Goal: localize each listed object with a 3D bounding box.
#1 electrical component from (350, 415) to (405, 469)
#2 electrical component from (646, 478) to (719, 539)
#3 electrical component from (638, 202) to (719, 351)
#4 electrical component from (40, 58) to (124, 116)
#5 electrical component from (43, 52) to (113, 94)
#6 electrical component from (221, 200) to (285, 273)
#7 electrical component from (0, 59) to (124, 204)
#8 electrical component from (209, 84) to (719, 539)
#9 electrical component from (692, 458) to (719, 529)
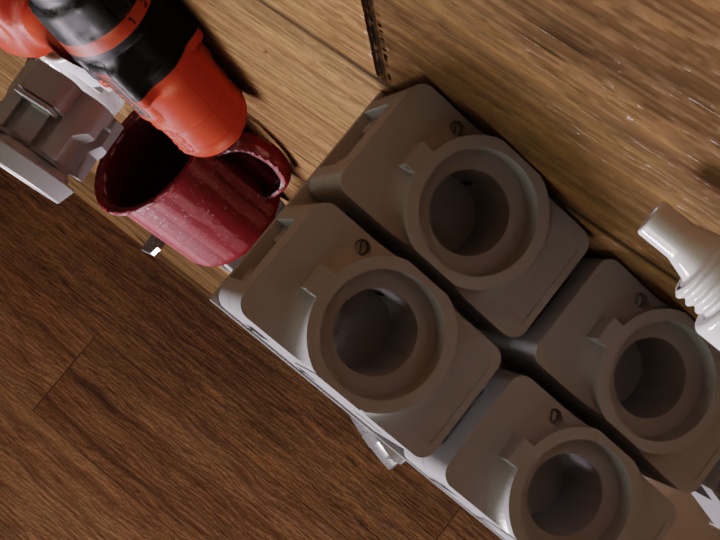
[{"bbox_3d":[0.022,0.096,0.857,0.105,0.060,0.186,53,-179,11],"label":"electrical component"},{"bbox_3d":[0.188,0.155,0.649,0.113,0.057,0.078,42,171,-20],"label":"electrical component"},{"bbox_3d":[0.104,0.005,0.297,0.061,0.035,0.035,40,171,5],"label":"electrical component"},{"bbox_3d":[-0.199,-0.142,0.746,0.043,0.043,0.081,33,160,32],"label":"electrical component"},{"bbox_3d":[-0.175,-0.139,0.689,0.040,0.040,0.046,33,176,33],"label":"electrical component"},{"bbox_3d":[-0.085,-0.034,0.766,0.044,0.065,0.044,38,172,6],"label":"electrical component"},{"bbox_3d":[-0.172,-0.074,0.594,0.058,0.057,0.078,32,173,9],"label":"electrical component"},{"bbox_3d":[0.052,0.031,0.411,0.186,0.105,0.060,41,171,-14],"label":"electrical component"},{"bbox_3d":[0.175,0.094,0.441,0.064,0.042,0.081,27,167,45],"label":"electrical component"}]
